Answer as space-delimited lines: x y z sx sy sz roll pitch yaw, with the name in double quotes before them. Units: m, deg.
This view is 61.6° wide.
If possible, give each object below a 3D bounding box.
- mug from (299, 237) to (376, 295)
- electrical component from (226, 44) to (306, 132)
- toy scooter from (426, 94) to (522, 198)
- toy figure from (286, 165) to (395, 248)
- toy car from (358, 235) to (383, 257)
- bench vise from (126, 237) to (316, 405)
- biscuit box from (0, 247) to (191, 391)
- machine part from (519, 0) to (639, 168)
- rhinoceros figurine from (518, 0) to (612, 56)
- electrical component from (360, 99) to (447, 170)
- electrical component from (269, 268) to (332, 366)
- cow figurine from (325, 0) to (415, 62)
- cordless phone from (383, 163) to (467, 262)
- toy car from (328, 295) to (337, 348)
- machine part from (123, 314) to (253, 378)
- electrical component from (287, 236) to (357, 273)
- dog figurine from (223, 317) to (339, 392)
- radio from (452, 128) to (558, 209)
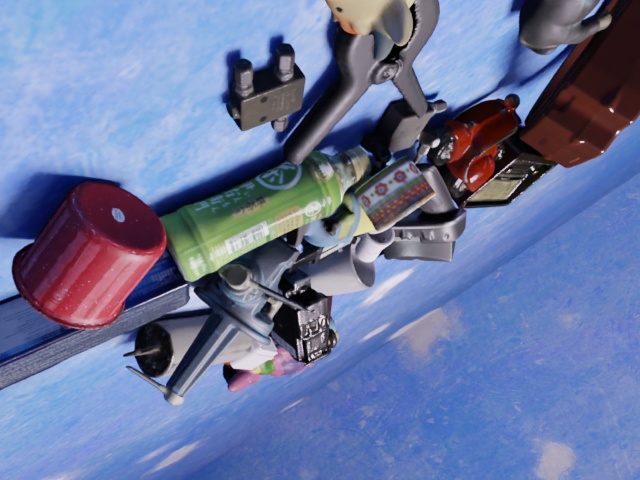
"mug" 0.015 0.042 0.826 0.107 0.081 0.109 -20 137 28
"electrical component" -0.044 -0.114 0.431 0.063 0.021 0.094 -27 162 -17
"toy scooter" 0.213 -0.131 0.728 0.135 0.075 0.183 -37 156 10
"toy figure" 0.032 -0.041 0.648 0.180 0.082 0.089 -12 151 -40
"toy car" 0.116 -0.003 0.919 0.202 0.056 0.073 -27 167 -12
"bench vise" -0.114 0.100 0.654 0.240 0.129 0.223 -54 -175 -7
"biscuit box" -0.231 0.070 0.530 0.203 0.059 0.062 -23 158 -24
"machine part" 0.331 -0.192 0.629 0.201 0.087 0.201 -54 173 6
"rhinoceros figurine" 0.231 -0.249 0.476 0.112 0.073 0.190 -20 162 -5
"electrical component" 0.097 -0.119 0.611 0.102 0.045 0.078 -18 158 -38
"electrical component" -0.039 0.105 0.810 0.058 0.115 0.134 -23 124 -31
"cow figurine" 0.069 -0.191 0.314 0.195 0.086 0.127 -28 147 -18
"cordless phone" 0.122 -0.046 0.763 0.147 0.089 0.184 1 153 28
"toy car" -0.008 0.128 0.961 0.089 0.053 0.201 -14 121 -33
"machine part" -0.178 0.148 0.779 0.079 0.079 0.243 -42 158 25
"electrical component" -0.002 -0.002 0.738 0.119 0.048 0.074 -27 160 -17
"dog figurine" -0.093 0.216 1.052 0.219 0.108 0.191 -12 153 -41
"radio" 0.304 -0.120 0.896 0.229 0.073 0.131 -8 150 -52
